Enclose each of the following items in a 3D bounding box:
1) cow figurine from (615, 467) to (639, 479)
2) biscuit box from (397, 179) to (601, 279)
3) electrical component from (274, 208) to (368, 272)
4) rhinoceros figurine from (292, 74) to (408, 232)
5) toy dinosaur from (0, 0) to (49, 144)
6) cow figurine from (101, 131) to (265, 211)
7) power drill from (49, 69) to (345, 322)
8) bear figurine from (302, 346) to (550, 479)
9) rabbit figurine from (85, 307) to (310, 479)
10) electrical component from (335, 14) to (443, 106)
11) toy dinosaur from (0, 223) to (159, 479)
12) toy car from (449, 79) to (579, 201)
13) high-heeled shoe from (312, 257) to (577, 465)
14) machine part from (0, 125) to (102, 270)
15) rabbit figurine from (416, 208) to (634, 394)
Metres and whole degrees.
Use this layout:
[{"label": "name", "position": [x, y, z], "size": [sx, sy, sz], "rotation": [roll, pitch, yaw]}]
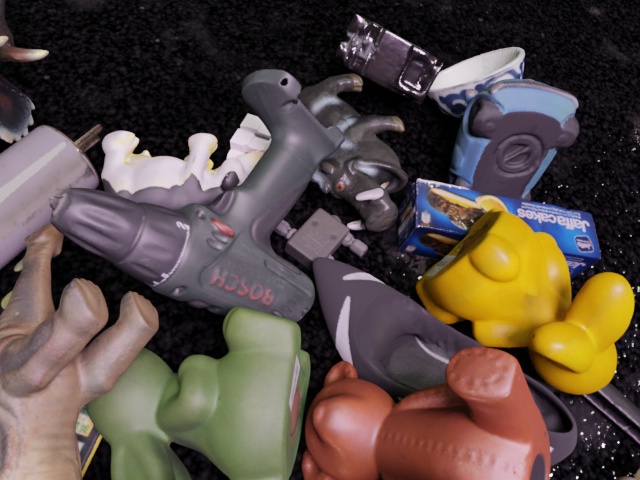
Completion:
[{"label": "cow figurine", "position": [0.253, 0.267, 0.418], "size": [0.127, 0.085, 0.195], "rotation": [32, 63, 4]}, {"label": "biscuit box", "position": [0.188, -0.008, 0.572], "size": [0.203, 0.062, 0.059], "rotation": [9, 61, -6]}, {"label": "electrical component", "position": [-0.001, -0.002, 0.552], "size": [0.094, 0.021, 0.063], "rotation": [35, 60, 10]}, {"label": "rhinoceros figurine", "position": [0.032, -0.096, 0.583], "size": [0.112, 0.073, 0.190], "rotation": [-20, 67, -23]}, {"label": "toy dinosaur", "position": [-0.413, -0.084, 0.455], "size": [0.192, 0.131, 0.405], "rotation": [33, 68, 17]}, {"label": "cow figurine", "position": [-0.125, -0.049, 0.526], "size": [0.167, 0.068, 0.098], "rotation": [1, 67, -8]}, {"label": "power drill", "position": [-0.072, -0.041, 0.451], "size": [0.231, 0.086, 0.207], "rotation": [39, 61, -35]}, {"label": "bear figurine", "position": [0.051, 0.136, 0.379], "size": [0.196, 0.131, 0.120], "rotation": [5, 63, 38]}, {"label": "rabbit figurine", "position": [-0.101, 0.136, 0.418], "size": [0.170, 0.121, 0.159], "rotation": [4, 67, 8]}, {"label": "electrical component", "position": [0.079, -0.216, 0.637], "size": [0.115, 0.058, 0.134], "rotation": [29, 21, -5]}, {"label": "toy dinosaur", "position": [-0.174, 0.186, 0.311], "size": [0.199, 0.105, 0.471], "rotation": [-25, 58, 14]}, {"label": "toy car", "position": [0.198, -0.109, 0.588], "size": [0.109, 0.161, 0.103], "rotation": [8, 41, -5]}, {"label": "high-heeled shoe", "position": [0.087, 0.088, 0.445], "size": [0.249, 0.145, 0.086], "rotation": [43, 67, 9]}, {"label": "machine part", "position": [-0.284, -0.023, 0.473], "size": [0.079, 0.079, 0.243], "rotation": [34, 61, 8]}, {"label": "rabbit figurine", "position": [0.189, 0.058, 0.455], "size": [0.122, 0.162, 0.173], "rotation": [-41, 90, -10]}]
